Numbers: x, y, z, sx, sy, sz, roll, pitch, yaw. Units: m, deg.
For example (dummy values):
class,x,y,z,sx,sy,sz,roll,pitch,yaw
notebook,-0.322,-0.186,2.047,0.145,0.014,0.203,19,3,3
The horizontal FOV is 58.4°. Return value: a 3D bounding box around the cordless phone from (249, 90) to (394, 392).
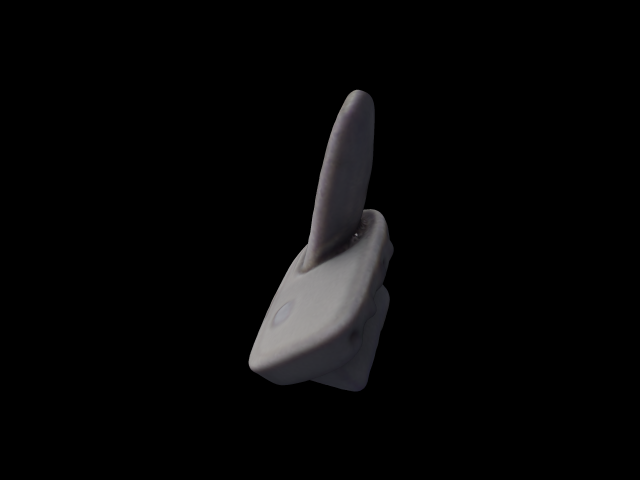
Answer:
class,x,y,z,sx,sy,sz,roll,pitch,yaw
cordless phone,0.004,0.001,0.400,0.094,0.185,0.147,7,39,9
